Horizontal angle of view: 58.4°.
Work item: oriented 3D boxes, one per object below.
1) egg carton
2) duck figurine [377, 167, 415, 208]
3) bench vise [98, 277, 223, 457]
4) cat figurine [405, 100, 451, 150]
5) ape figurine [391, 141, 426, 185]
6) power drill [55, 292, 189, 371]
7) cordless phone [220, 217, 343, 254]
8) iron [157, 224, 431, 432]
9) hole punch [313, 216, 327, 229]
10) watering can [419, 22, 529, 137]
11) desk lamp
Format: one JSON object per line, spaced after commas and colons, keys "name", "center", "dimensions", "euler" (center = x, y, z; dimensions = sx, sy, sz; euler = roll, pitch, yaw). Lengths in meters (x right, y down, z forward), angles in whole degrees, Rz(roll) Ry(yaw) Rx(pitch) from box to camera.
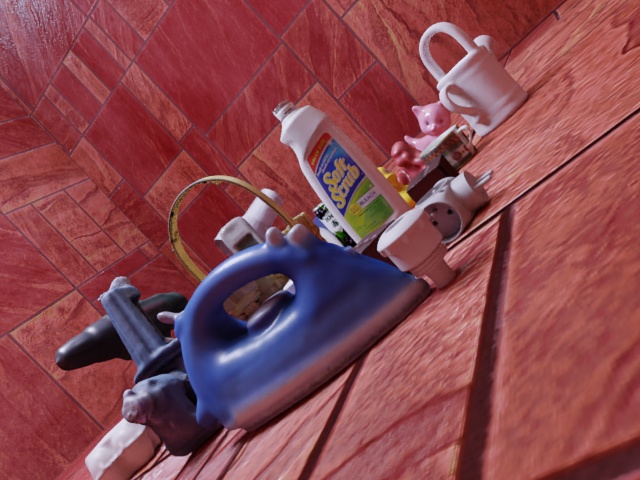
{"name": "egg carton", "center": [-0.305, 0.327, 0.912], "dimensions": [0.107, 0.069, 0.150], "euler": [-44, 4, -6]}
{"name": "duck figurine", "center": [0.115, -0.082, 0.955], "dimensions": [0.077, 0.086, 0.104], "euler": [-44, 4, -10]}
{"name": "bench vise", "center": [-0.191, 0.134, 0.697], "dimensions": [0.121, 0.220, 0.207], "euler": [-43, 4, -5]}
{"name": "cat figurine", "center": [0.221, -0.219, 1.141], "dimensions": [0.067, 0.118, 0.127], "euler": [-46, 5, -41]}
{"name": "ape figurine", "center": [0.161, -0.135, 1.016], "dimensions": [0.076, 0.092, 0.077], "euler": [-45, 4, -29]}
{"name": "power drill", "center": [-0.250, 0.183, 0.872], "dimensions": [0.075, 0.208, 0.230], "euler": [-41, 4, 33]}
{"name": "cordless phone", "center": [-0.058, 0.015, 0.918], "dimensions": [0.148, 0.185, 0.094], "euler": [-44, 4, -7]}
{"name": "iron", "center": [-0.040, 0.062, 0.520], "dimensions": [0.258, 0.141, 0.119], "euler": [-41, 4, 29]}
{"name": "hole punch", "center": [0.010, 0.004, 1.068], "dimensions": [0.101, 0.091, 0.108], "euler": [-46, 5, -41]}
{"name": "watering can", "center": [0.246, -0.280, 0.957], "dimensions": [0.100, 0.194, 0.173], "euler": [-40, 5, 37]}
{"name": "desk lamp", "center": [-0.097, 0.003, 1.275], "dimensions": [0.203, 0.213, 0.118], "euler": [-45, 4, -23]}
